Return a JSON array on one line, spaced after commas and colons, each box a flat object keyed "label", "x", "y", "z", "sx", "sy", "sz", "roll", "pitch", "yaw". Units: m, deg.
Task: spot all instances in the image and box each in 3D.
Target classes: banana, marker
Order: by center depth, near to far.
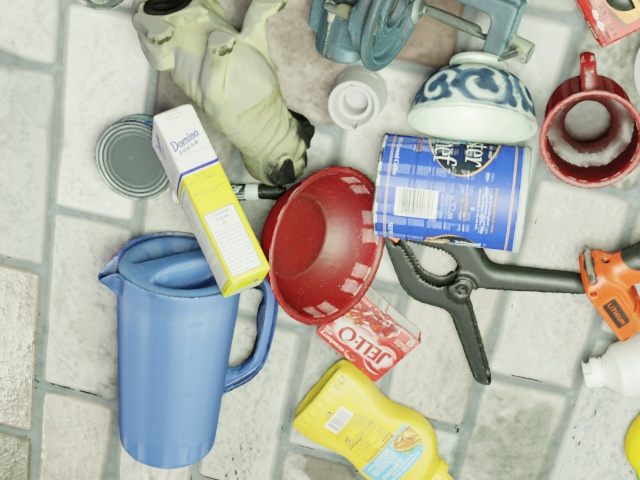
[{"label": "marker", "x": -0.094, "y": -0.049, "z": 1.114, "sx": 0.121, "sy": 0.020, "sz": 0.020, "roll": -1, "pitch": 114, "yaw": 12}, {"label": "banana", "x": 0.386, "y": 0.181, "z": 1.116, "sx": 0.069, "sy": 0.037, "sz": 0.198, "roll": 31, "pitch": 118, "yaw": -23}]

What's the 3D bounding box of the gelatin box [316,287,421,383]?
[{"label": "gelatin box", "x": 0.053, "y": 0.100, "z": 1.146, "sx": 0.089, "sy": 0.030, "sz": 0.073, "roll": 41, "pitch": 115, "yaw": -8}]

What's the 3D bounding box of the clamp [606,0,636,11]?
[{"label": "clamp", "x": 0.213, "y": -0.277, "z": 0.861, "sx": 0.171, "sy": 0.039, "sz": 0.120, "roll": 32, "pitch": 110, "yaw": 0}]

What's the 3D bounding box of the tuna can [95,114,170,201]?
[{"label": "tuna can", "x": -0.187, "y": -0.086, "z": 1.107, "sx": 0.086, "sy": 0.033, "sz": 0.086, "roll": 4, "pitch": 115, "yaw": 9}]

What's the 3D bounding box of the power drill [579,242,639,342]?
[{"label": "power drill", "x": 0.360, "y": 0.032, "z": 1.026, "sx": 0.188, "sy": 0.057, "sz": 0.184, "roll": -26, "pitch": 127, "yaw": 24}]

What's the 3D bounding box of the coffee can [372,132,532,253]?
[{"label": "coffee can", "x": 0.127, "y": -0.046, "z": 1.026, "sx": 0.140, "sy": 0.102, "sz": 0.103, "roll": 6, "pitch": 115, "yaw": 8}]

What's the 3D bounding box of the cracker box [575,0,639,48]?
[{"label": "cracker box", "x": 0.299, "y": -0.285, "z": 0.900, "sx": 0.214, "sy": 0.072, "sz": 0.164, "roll": -26, "pitch": 105, "yaw": 21}]

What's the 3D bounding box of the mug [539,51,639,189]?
[{"label": "mug", "x": 0.247, "y": -0.116, "z": 0.982, "sx": 0.093, "sy": 0.081, "sz": 0.117, "roll": -6, "pitch": 113, "yaw": 14}]

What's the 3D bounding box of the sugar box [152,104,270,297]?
[{"label": "sugar box", "x": -0.106, "y": -0.036, "z": 1.023, "sx": 0.048, "sy": 0.093, "sz": 0.176, "roll": -22, "pitch": 83, "yaw": -14}]

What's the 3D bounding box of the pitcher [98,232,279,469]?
[{"label": "pitcher", "x": -0.146, "y": 0.124, "z": 1.149, "sx": 0.149, "sy": 0.144, "sz": 0.243, "roll": 24, "pitch": 123, "yaw": 27}]

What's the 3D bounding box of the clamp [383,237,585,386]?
[{"label": "clamp", "x": 0.146, "y": 0.053, "z": 1.103, "sx": 0.210, "sy": 0.036, "sz": 0.165, "roll": 30, "pitch": 116, "yaw": -6}]

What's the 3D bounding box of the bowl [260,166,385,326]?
[{"label": "bowl", "x": -0.007, "y": 0.001, "z": 1.069, "sx": 0.055, "sy": 0.161, "sz": 0.162, "roll": 17, "pitch": 123, "yaw": 44}]

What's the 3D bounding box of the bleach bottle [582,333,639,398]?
[{"label": "bleach bottle", "x": 0.387, "y": 0.120, "z": 1.048, "sx": 0.251, "sy": 0.102, "sz": 0.068, "roll": -9, "pitch": 111, "yaw": 14}]

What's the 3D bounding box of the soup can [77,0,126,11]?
[{"label": "soup can", "x": -0.189, "y": -0.258, "z": 0.993, "sx": 0.068, "sy": 0.102, "sz": 0.068, "roll": 4, "pitch": 114, "yaw": 9}]

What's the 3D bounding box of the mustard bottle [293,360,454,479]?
[{"label": "mustard bottle", "x": 0.071, "y": 0.222, "z": 1.181, "sx": 0.191, "sy": 0.058, "sz": 0.096, "roll": 37, "pitch": 110, "yaw": -6}]
